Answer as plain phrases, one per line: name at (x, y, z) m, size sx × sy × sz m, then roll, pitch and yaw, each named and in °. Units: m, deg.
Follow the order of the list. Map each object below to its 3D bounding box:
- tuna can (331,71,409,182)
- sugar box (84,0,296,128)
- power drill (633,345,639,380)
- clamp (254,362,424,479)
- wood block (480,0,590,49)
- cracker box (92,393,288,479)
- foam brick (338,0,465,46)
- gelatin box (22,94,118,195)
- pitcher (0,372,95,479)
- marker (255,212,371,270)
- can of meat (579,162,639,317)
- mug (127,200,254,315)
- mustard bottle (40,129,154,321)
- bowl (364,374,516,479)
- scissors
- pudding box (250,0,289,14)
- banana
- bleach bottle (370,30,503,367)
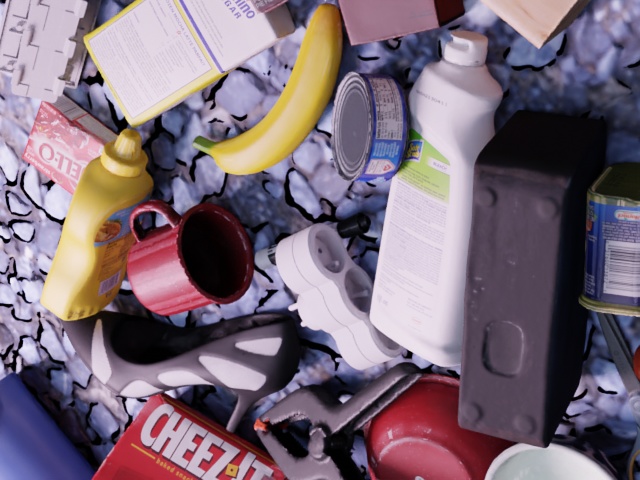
tuna can at (0.038, -0.088, 0.835) m, size 0.033 × 0.086 × 0.086 m, roll 0°, pitch 120°, yaw -19°
sugar box at (-0.112, -0.175, 0.905) m, size 0.176 × 0.048 × 0.093 m, roll -25°, pitch 98°, yaw 31°
power drill at (0.321, 0.066, 0.760) m, size 0.188 × 0.057 × 0.184 m, roll -39°, pitch 90°, yaw 35°
clamp at (0.015, 0.172, 0.951) m, size 0.210 × 0.036 × 0.164 m, roll 14°, pitch 94°, yaw 51°
wood block at (0.108, -0.237, 0.728) m, size 0.206 × 0.090 × 0.090 m, roll 41°, pitch 125°, yaw 7°
cracker box at (-0.146, 0.274, 1.015) m, size 0.164 × 0.213 × 0.072 m, roll 27°, pitch 158°, yaw 16°
foam brick at (0.060, -0.182, 0.801) m, size 0.078 × 0.051 × 0.053 m, roll -5°, pitch 109°, yaw 31°
gelatin box at (-0.235, -0.086, 1.018) m, size 0.089 × 0.030 × 0.073 m, roll 37°, pitch 124°, yaw 11°
pitcher at (-0.310, 0.275, 1.168) m, size 0.145 × 0.149 × 0.243 m, roll -41°, pitch 92°, yaw 20°
marker at (-0.006, 0.001, 0.936) m, size 0.121 × 0.020 × 0.020 m, roll -21°, pitch 100°, yaw 33°
can of meat at (0.222, -0.004, 0.759) m, size 0.058 × 0.102 × 0.084 m, roll 7°, pitch 112°, yaw 25°
mug at (-0.127, 0.013, 0.962) m, size 0.082 × 0.093 × 0.117 m, roll -19°, pitch 120°, yaw 39°
mustard bottle at (-0.199, -0.019, 0.987) m, size 0.058 × 0.096 × 0.192 m, roll 34°, pitch 123°, yaw 13°
bowl at (0.102, 0.201, 0.942) m, size 0.162 × 0.055 × 0.162 m, roll 11°, pitch 116°, yaw 25°
scissors at (0.275, 0.135, 0.841) m, size 0.096 × 0.016 × 0.202 m, roll -2°, pitch 110°, yaw 28°
pudding box at (-0.019, -0.237, 0.809) m, size 0.113 × 0.039 × 0.090 m, roll -27°, pitch 97°, yaw 12°
banana at (-0.034, -0.110, 0.891) m, size 0.069 × 0.037 × 0.198 m, roll 46°, pitch 125°, yaw -5°
bleach bottle at (0.101, -0.034, 0.829) m, size 0.103 × 0.067 × 0.251 m, roll 29°, pitch 123°, yaw 39°
